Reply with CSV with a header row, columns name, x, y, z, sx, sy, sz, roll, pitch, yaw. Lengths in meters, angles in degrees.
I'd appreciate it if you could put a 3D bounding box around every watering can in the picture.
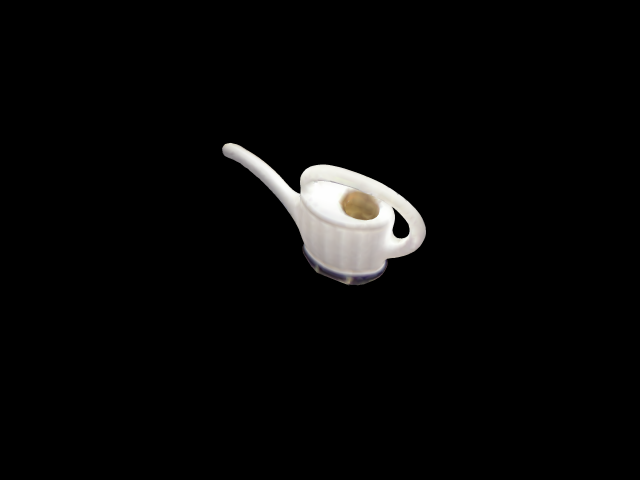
name,x,y,z,sx,sy,sz,roll,pitch,yaw
watering can,0.003,-0.043,0.850,0.349,0.106,0.219,21,-38,17
